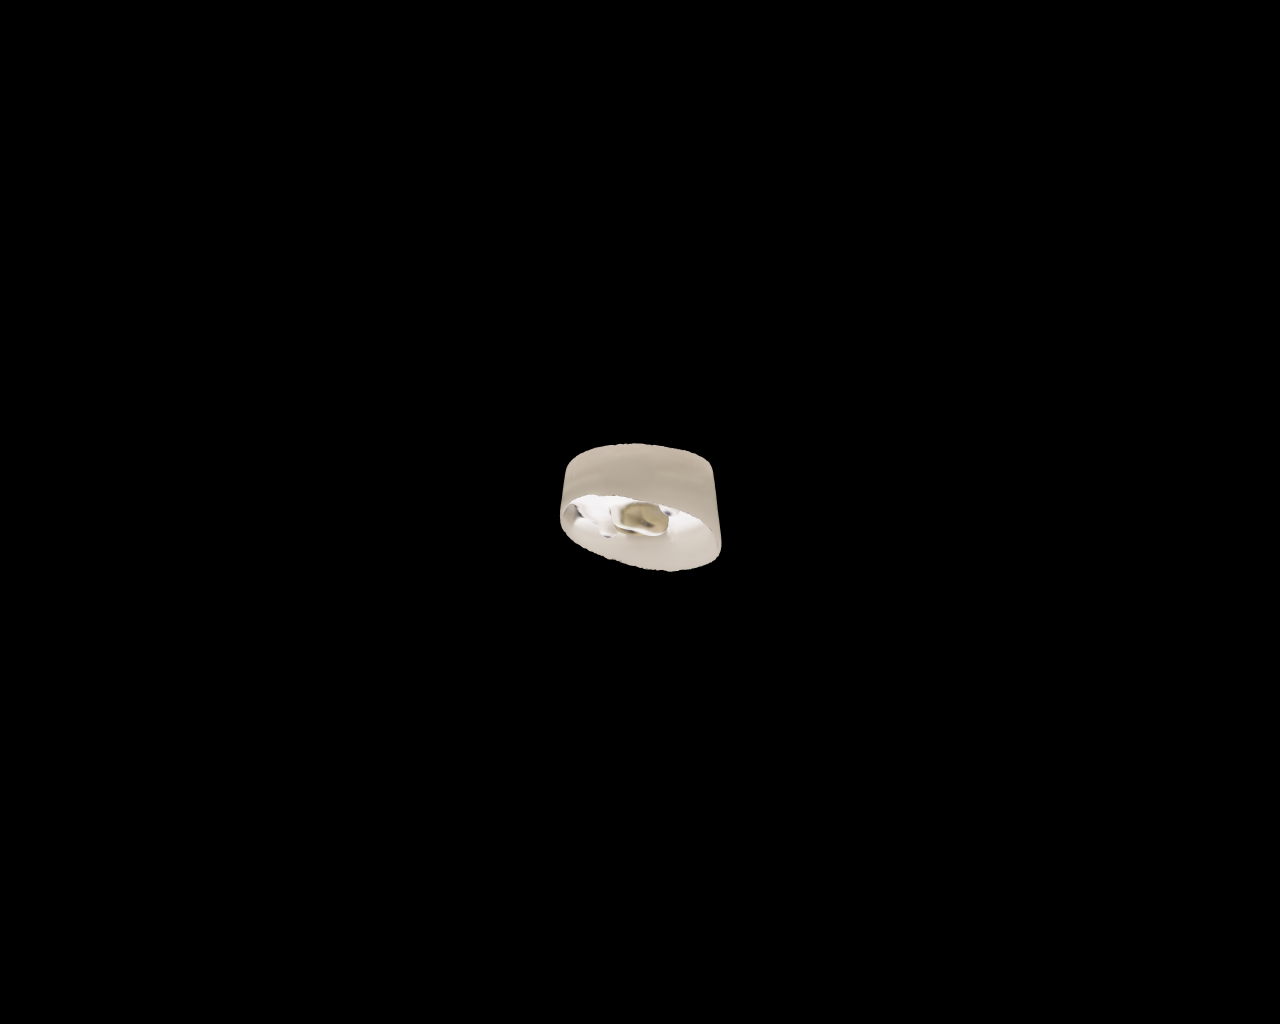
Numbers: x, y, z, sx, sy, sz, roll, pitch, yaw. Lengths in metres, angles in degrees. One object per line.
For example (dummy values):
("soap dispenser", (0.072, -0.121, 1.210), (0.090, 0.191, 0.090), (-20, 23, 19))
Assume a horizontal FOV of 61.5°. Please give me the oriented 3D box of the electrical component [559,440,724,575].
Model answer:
("electrical component", (0.001, -0.003, 0.650), (0.099, 0.064, 0.099), (0, -18, 0))
